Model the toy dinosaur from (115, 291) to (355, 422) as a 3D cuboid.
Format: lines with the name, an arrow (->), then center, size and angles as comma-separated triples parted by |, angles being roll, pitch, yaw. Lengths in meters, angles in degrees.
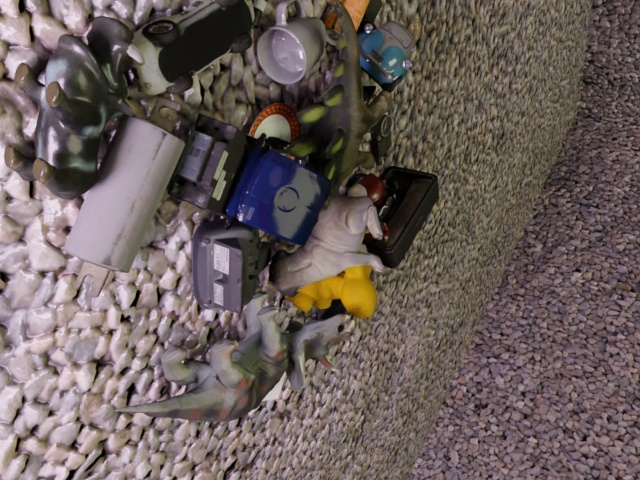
toy dinosaur -> -0.125, 0.217, 0.874 | 0.405, 0.131, 0.192 | -30, 112, -36

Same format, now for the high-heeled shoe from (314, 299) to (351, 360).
high-heeled shoe -> 0.045, 0.154, 1.205 | 0.249, 0.086, 0.145 | -50, 154, -31

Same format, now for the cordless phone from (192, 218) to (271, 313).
cordless phone -> -0.120, 0.021, 0.858 | 0.184, 0.089, 0.146 | -42, 142, -58

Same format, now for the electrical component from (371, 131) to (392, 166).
electrical component -> 0.136, -0.212, 1.179 | 0.063, 0.021, 0.093 | -48, 144, -33

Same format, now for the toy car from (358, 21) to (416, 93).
toy car -> 0.121, -0.326, 0.944 | 0.103, 0.109, 0.161 | -46, 177, 16

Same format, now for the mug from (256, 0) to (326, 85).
mug -> -0.037, -0.298, 0.788 | 0.107, 0.081, 0.109 | -54, 142, -45

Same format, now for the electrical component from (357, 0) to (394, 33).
electrical component -> 0.094, -0.418, 0.956 | 0.102, 0.045, 0.078 | -60, 151, -17

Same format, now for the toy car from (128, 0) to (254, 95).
toy car -> -0.148, -0.244, 0.648 | 0.202, 0.056, 0.073 | -50, 146, -35

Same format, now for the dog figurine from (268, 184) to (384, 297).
dog figurine -> -0.001, 0.000, 0.923 | 0.191, 0.121, 0.172 | -12, 101, -15

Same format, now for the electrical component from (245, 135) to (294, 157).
electrical component -> -0.086, -0.095, 0.812 | 0.075, 0.048, 0.119 | -15, 123, -52

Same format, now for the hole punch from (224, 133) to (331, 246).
hole punch -> -0.058, -0.060, 0.751 | 0.115, 0.092, 0.142 | 21, 94, -55

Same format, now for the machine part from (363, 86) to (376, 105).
machine part -> 0.068, -0.274, 1.013 | 0.084, 0.039, 0.138 | -59, 152, -2

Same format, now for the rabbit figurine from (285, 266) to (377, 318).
rabbit figurine -> 0.043, 0.085, 1.056 | 0.121, 0.173, 0.162 | 28, 88, -57

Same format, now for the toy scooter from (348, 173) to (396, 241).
toy scooter -> 0.100, -0.056, 1.101 | 0.184, 0.135, 0.075 | -57, 148, -24

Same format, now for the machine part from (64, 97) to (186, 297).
machine part -> -0.224, -0.053, 0.618 | 0.079, 0.079, 0.243 | 27, 84, -61

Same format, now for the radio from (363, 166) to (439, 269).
radio -> 0.163, -0.058, 1.208 | 0.229, 0.131, 0.073 | -55, 147, -24

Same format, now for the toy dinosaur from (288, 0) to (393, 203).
toy dinosaur -> 0.033, -0.190, 0.883 | 0.198, 0.105, 0.470 | -52, 157, -35

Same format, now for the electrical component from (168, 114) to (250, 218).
electrical component -> -0.143, -0.096, 0.706 | 0.134, 0.058, 0.115 | 53, 56, -82

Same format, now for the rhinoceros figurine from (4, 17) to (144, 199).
rhinoceros figurine -> -0.240, -0.133, 0.544 | 0.112, 0.073, 0.190 | 12, 97, -59
